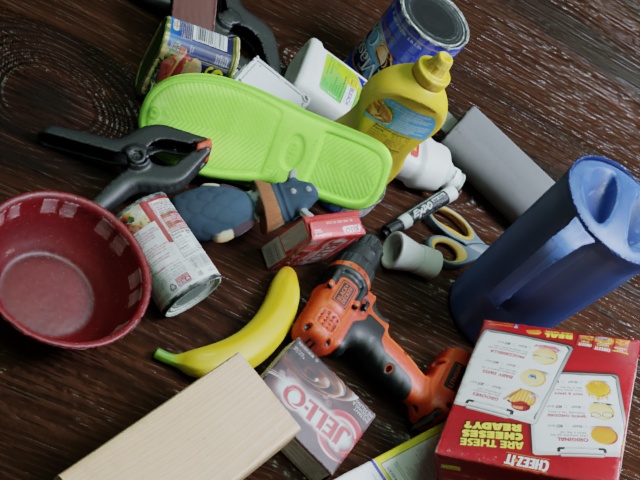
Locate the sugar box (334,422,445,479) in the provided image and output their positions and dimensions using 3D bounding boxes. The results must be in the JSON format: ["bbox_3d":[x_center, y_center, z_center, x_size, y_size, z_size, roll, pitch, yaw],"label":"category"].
[{"bbox_3d":[0.080,0.249,1.025,0.175,0.048,0.093,-18,67,-39],"label":"sugar box"}]

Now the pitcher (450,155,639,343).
[{"bbox_3d":[0.244,0.029,1.162,0.149,0.243,0.145,22,48,-21],"label":"pitcher"}]

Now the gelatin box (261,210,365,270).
[{"bbox_3d":[-0.007,0.001,1.115,0.073,0.089,0.030,-7,73,-39],"label":"gelatin box"}]

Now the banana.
[{"bbox_3d":[-0.071,0.087,1.045,0.069,0.037,0.197,51,45,7],"label":"banana"}]

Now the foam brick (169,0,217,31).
[{"bbox_3d":[-0.145,-0.243,1.201,0.051,0.053,0.078,6,80,-10],"label":"foam brick"}]

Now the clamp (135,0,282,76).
[{"bbox_3d":[-0.124,-0.255,1.264,0.164,0.036,0.210,-26,78,-34],"label":"clamp"}]

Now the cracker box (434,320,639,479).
[{"bbox_3d":[0.216,0.174,1.042,0.164,0.072,0.213,7,35,19],"label":"cracker box"}]

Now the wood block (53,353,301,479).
[{"bbox_3d":[-0.126,0.192,0.891,0.091,0.090,0.205,50,45,8],"label":"wood block"}]

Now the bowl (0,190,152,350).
[{"bbox_3d":[-0.235,0.037,0.954,0.162,0.055,0.162,18,50,-23],"label":"bowl"}]

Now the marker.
[{"bbox_3d":[0.117,-0.032,1.263,0.120,0.020,0.020,-31,78,-32],"label":"marker"}]

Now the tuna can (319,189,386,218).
[{"bbox_3d":[0.032,-0.067,1.234,0.086,0.034,0.086,18,49,-23],"label":"tuna can"}]

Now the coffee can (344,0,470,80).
[{"bbox_3d":[0.105,-0.234,1.335,0.102,0.141,0.103,19,50,-23],"label":"coffee can"}]

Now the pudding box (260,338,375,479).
[{"bbox_3d":[-0.013,0.164,1.027,0.113,0.039,0.089,44,44,0],"label":"pudding box"}]

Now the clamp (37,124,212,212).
[{"bbox_3d":[-0.187,-0.065,1.058,0.171,0.039,0.120,-7,70,-17],"label":"clamp"}]

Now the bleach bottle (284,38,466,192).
[{"bbox_3d":[0.070,-0.137,1.296,0.250,0.068,0.102,30,47,-16],"label":"bleach bottle"}]

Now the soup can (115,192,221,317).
[{"bbox_3d":[-0.149,0.014,1.023,0.068,0.069,0.102,-25,75,-44],"label":"soup can"}]

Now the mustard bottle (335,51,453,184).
[{"bbox_3d":[0.082,-0.137,1.158,0.096,0.192,0.058,22,48,-20],"label":"mustard bottle"}]

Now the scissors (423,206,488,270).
[{"bbox_3d":[0.202,0.030,1.295,0.201,0.016,0.096,37,46,-6],"label":"scissors"}]

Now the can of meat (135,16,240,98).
[{"bbox_3d":[-0.145,-0.186,1.153,0.083,0.102,0.057,17,48,-21],"label":"can of meat"}]

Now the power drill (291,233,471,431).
[{"bbox_3d":[0.073,0.096,1.125,0.187,0.057,0.184,39,45,-4],"label":"power drill"}]
